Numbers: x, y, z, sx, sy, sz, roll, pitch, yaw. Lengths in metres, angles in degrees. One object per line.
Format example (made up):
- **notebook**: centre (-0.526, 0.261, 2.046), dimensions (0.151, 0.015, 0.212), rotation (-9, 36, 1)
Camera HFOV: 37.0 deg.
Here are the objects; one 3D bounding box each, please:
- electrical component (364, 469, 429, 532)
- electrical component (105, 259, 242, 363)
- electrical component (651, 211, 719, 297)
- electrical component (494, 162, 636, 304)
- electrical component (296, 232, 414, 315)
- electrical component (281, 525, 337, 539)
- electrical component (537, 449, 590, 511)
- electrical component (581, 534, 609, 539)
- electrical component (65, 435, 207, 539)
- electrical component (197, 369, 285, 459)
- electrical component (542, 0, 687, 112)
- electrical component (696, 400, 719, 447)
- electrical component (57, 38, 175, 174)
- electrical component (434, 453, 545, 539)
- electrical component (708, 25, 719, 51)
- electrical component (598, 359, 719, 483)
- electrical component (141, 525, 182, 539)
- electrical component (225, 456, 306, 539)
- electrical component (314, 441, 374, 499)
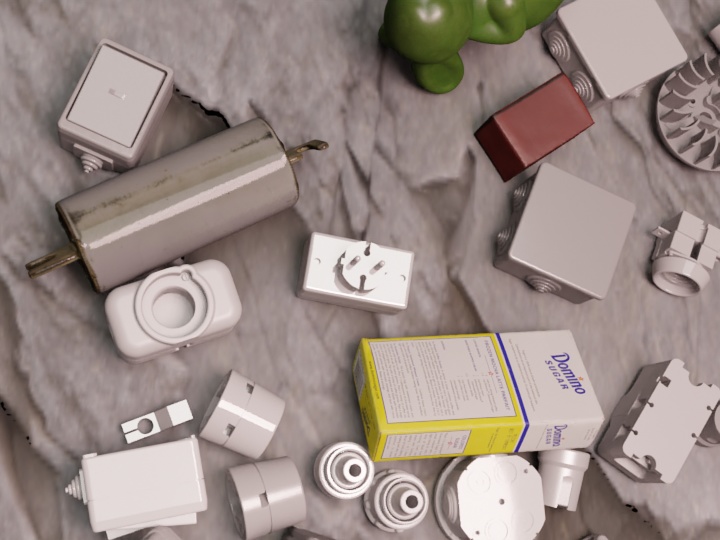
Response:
- **electrical component**: centre (0.031, 0.174, 0.810), dimensions (0.048, 0.062, 0.048), rotation (2, 79, -12)
- **electrical component**: centre (-0.139, 0.030, 0.803), dimensions (0.095, 0.059, 0.053), rotation (-18, 83, -15)
- **electrical component**: centre (0.275, -0.011, 0.909), dimensions (0.066, 0.048, 0.055), rotation (27, 67, -6)
- **electrical component**: centre (0.167, -0.028, 0.886), dimensions (0.100, 0.048, 0.099), rotation (24, 75, -7)
- **electrical component**: centre (0.000, 0.000, 0.830), dimensions (0.083, 0.076, 0.047), rotation (11, 77, -10)
- **electrical component**: centre (-0.004, 0.229, 0.768), dimensions (0.109, 0.109, 0.056), rotation (20, 78, -8)
- **electrical component**: centre (0.158, 0.164, 0.852), dimensions (0.040, 0.040, 0.046), rotation (14, 82, -9)
- **electrical component**: centre (0.193, 0.241, 0.846), dimensions (0.035, 0.035, 0.061), rotation (-29, 89, -16)
- **electrical component**: centre (-0.161, 0.158, 0.771), dimensions (0.096, 0.062, 0.061), rotation (-9, 81, -14)
- **electrical component**: centre (-0.088, 0.109, 0.802), dimensions (0.047, 0.055, 0.055), rotation (28, 75, -9)
- **electrical component**: centre (0.218, -0.194, 0.930), dimensions (0.100, 0.048, 0.099), rotation (-28, 86, -16)
- **electrical component**: centre (0.296, 0.125, 0.885), dimensions (0.040, 0.046, 0.040), rotation (2, 78, -12)
- **electrical component**: centre (-0.189, -0.119, 0.820), dimensions (0.062, 0.061, 0.096), rotation (24, 75, -7)
- **electrical component**: centre (0.101, 0.178, 0.830), dimensions (0.080, 0.051, 0.080), rotation (2, 78, -12)
- **electrical component**: centre (0.366, -0.203, 0.966), dimensions (0.079, 0.044, 0.077), rotation (-34, 88, -17)
- **electrical component**: centre (0.239, 0.123, 0.868), dimensions (0.050, 0.056, 0.089), rotation (36, 74, -4)
- **electrical component**: centre (-0.139, 0.250, 0.735), dimensions (0.109, 0.056, 0.109), rotation (45, 111, -1)
- **electrical component**: centre (-0.070, 0.167, 0.794), dimensions (0.047, 0.055, 0.055), rotation (-12, 82, -18)
- **electrical component**: centre (-0.010, 0.150, 0.806), dimensions (0.043, 0.062, 0.043), rotation (2, 79, -12)
